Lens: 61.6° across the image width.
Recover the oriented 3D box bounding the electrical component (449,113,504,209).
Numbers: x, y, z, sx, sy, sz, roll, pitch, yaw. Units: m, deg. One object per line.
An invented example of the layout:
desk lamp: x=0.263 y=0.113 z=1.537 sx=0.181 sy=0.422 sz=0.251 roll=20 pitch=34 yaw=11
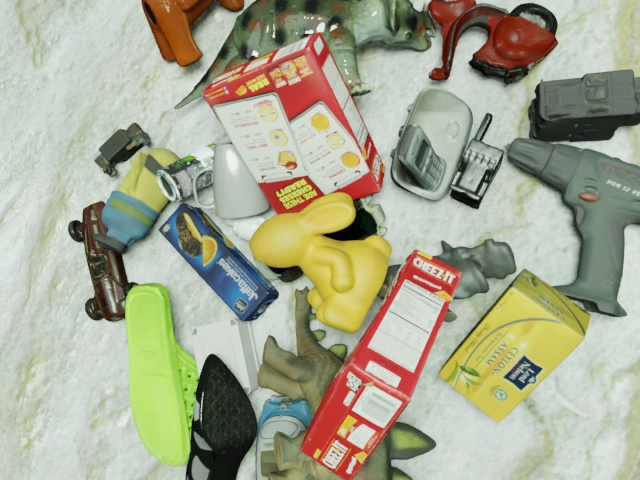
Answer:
electrical component: x=0.220 y=-0.107 z=0.729 sx=0.048 sy=0.074 sz=0.119 roll=28 pitch=88 yaw=16

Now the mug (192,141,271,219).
mug: x=-0.133 y=-0.091 z=0.792 sx=0.110 sy=0.081 sz=0.107 roll=-7 pitch=107 yaw=-4

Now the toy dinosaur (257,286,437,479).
toy dinosaur: x=0.036 y=0.251 z=0.652 sx=0.199 sy=0.105 sz=0.472 roll=-3 pitch=51 yaw=-14

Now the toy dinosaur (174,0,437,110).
toy dinosaur: x=-0.037 y=-0.289 z=0.770 sx=0.405 sy=0.131 sz=0.192 roll=-1 pitch=95 yaw=10

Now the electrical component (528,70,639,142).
electrical component: x=0.340 y=-0.166 z=0.683 sx=0.134 sy=0.115 sz=0.058 roll=-1 pitch=86 yaw=16

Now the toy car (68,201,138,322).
toy car: x=-0.353 y=0.033 z=0.873 sx=0.089 sy=0.053 sz=0.202 roll=-20 pitch=80 yaw=14

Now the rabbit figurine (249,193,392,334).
rabbit figurine: x=-0.002 y=0.018 z=0.690 sx=0.173 sy=0.122 sz=0.162 roll=26 pitch=105 yaw=-7

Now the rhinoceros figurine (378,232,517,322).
rhinoceros figurine: x=0.162 y=0.051 z=0.713 sx=0.190 sy=0.112 sz=0.073 roll=-18 pitch=109 yaw=26

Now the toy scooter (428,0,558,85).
toy scooter: x=0.223 y=-0.268 z=0.742 sx=0.184 sy=0.075 sz=0.135 roll=25 pitch=94 yaw=11

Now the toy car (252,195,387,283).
toy car: x=-0.002 y=-0.002 z=0.776 sx=0.202 sy=0.056 sz=0.073 roll=-24 pitch=107 yaw=10

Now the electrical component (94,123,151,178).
electrical component: x=-0.319 y=-0.144 z=0.870 sx=0.102 sy=0.078 sz=0.045 roll=-39 pitch=88 yaw=5

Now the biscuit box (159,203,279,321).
biscuit box: x=-0.152 y=0.033 z=0.815 sx=0.203 sy=0.059 sz=0.063 roll=44 pitch=96 yaw=15

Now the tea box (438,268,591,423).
tea box: x=0.236 y=0.131 z=0.663 sx=0.098 sy=0.068 sz=0.169 roll=37 pitch=123 yaw=16

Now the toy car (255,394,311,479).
toy car: x=-0.042 y=0.298 z=0.736 sx=0.109 sy=0.103 sz=0.161 roll=-5 pitch=85 yaw=13

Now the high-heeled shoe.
high-heeled shoe: x=-0.159 y=0.284 z=0.763 sx=0.145 sy=0.086 sz=0.248 roll=-13 pitch=82 yaw=50

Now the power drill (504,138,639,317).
power drill: x=0.334 y=-0.014 z=0.693 sx=0.232 sy=0.086 sz=0.207 roll=16 pitch=81 yaw=15

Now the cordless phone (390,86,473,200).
cordless phone: x=0.136 y=-0.139 z=0.697 sx=0.089 sy=0.184 sz=0.146 roll=20 pitch=89 yaw=20

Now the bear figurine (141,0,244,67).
bear figurine: x=-0.177 y=-0.377 z=0.855 sx=0.196 sy=0.131 sz=0.120 roll=-33 pitch=37 yaw=-20

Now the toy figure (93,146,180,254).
toy figure: x=-0.279 y=-0.062 z=0.839 sx=0.082 sy=0.089 sz=0.180 roll=0 pitch=64 yaw=58
